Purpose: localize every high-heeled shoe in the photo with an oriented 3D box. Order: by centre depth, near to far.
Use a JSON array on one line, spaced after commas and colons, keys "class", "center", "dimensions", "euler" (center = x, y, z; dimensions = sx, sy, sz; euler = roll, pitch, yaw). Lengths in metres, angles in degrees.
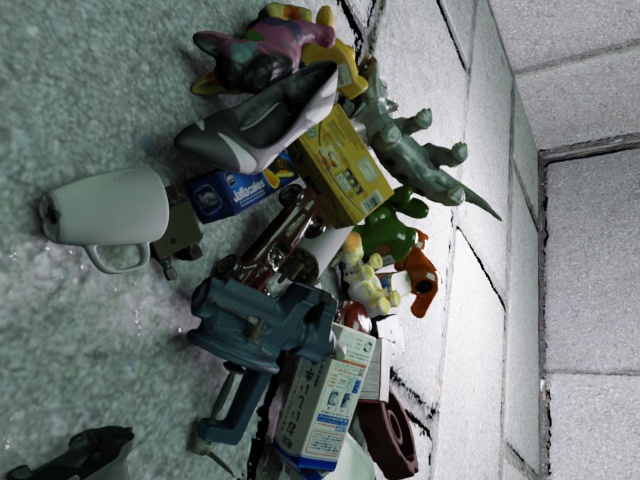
[{"class": "high-heeled shoe", "center": [-0.064, -0.164, 0.664], "dimensions": [0.086, 0.145, 0.248], "euler": [42, 28, 14]}]

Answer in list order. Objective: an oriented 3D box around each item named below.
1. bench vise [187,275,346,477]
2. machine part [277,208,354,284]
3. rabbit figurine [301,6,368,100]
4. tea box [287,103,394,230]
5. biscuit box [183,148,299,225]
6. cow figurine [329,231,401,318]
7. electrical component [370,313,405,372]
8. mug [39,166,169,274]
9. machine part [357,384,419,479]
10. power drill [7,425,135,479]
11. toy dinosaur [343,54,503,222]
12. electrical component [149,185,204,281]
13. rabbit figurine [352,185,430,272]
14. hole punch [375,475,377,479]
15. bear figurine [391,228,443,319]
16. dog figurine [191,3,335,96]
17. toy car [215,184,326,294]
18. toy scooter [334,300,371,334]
[{"class": "bench vise", "center": [-0.081, 0.157, 0.674], "dimensions": [0.223, 0.129, 0.240], "euler": [29, 82, -38]}, {"class": "machine part", "center": [-0.002, -0.003, 0.890], "dimensions": [0.243, 0.079, 0.079], "euler": [-51, 126, -49]}, {"class": "rabbit figurine", "center": [0.007, -0.324, 0.969], "dimensions": [0.162, 0.122, 0.173], "euler": [61, 22, -16]}, {"class": "tea box", "center": [0.026, -0.112, 0.840], "dimensions": [0.098, 0.068, 0.169], "euler": [-38, 102, -26]}, {"class": "biscuit box", "center": [-0.101, -0.082, 0.738], "dimensions": [0.203, 0.059, 0.062], "euler": [-43, 115, -60]}, {"class": "cow figurine", "center": [0.069, 0.067, 0.996], "dimensions": [0.068, 0.098, 0.167], "euler": [-30, 93, -47]}, {"class": "electrical component", "center": [0.122, 0.207, 1.071], "dimensions": [0.134, 0.058, 0.114], "euler": [1, 85, -59]}, {"class": "mug", "center": [-0.220, -0.018, 0.545], "dimensions": [0.107, 0.081, 0.109], "euler": [-12, 99, -47]}, {"class": "machine part", "center": [0.124, 0.350, 0.994], "dimensions": [0.179, 0.056, 0.179], "euler": [59, 15, -26]}, {"class": "power drill", "center": [-0.211, 0.293, 0.485], "dimensions": [0.232, 0.086, 0.207], "euler": [-23, 100, -60]}, {"class": "toy dinosaur", "center": [0.178, -0.164, 1.059], "dimensions": [0.131, 0.192, 0.404], "euler": [-47, 111, -9]}, {"class": "electrical component", "center": [-0.176, -0.013, 0.643], "dimensions": [0.078, 0.045, 0.102], "euler": [-36, 114, -28]}, {"class": "rabbit figurine", "center": [0.127, -0.050, 1.070], "dimensions": [0.121, 0.159, 0.170], "euler": [36, 38, -38]}, {"class": "hole punch", "center": [0.111, 0.488, 0.936], "dimensions": [0.092, 0.116, 0.142], "euler": [34, 57, -60]}, {"class": "bear figurine", "center": [0.195, 0.057, 1.195], "dimensions": [0.120, 0.132, 0.196], "euler": [20, 28, -20]}, {"class": "dog figurine", "center": [-0.095, -0.269, 0.772], "dimensions": [0.219, 0.192, 0.108], "euler": [-18, 139, -35]}, {"class": "toy car", "center": [-0.061, 0.009, 0.756], "dimensions": [0.202, 0.053, 0.089], "euler": [-49, 130, -18]}, {"class": "toy scooter", "center": [0.024, 0.174, 0.905], "dimensions": [0.135, 0.075, 0.184], "euler": [43, 54, -45]}]
